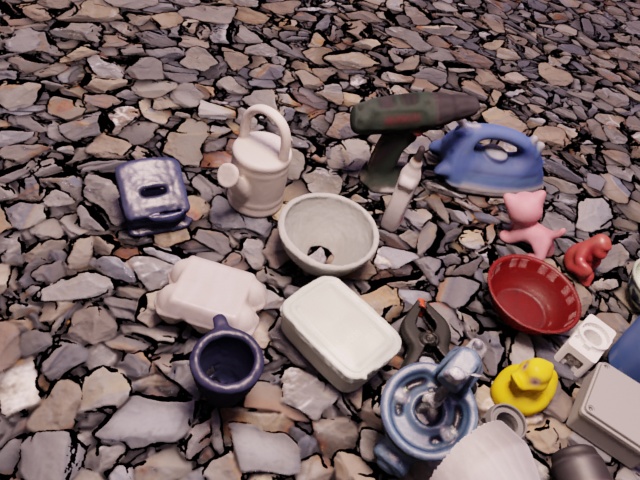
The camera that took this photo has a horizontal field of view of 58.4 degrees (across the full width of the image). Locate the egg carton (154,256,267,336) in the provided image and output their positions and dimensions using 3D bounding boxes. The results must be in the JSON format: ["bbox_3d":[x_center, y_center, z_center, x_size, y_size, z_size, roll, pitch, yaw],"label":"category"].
[{"bbox_3d":[-0.155,0.086,0.825,0.150,0.069,0.107,16,47,-1],"label":"egg carton"}]

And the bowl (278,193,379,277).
[{"bbox_3d":[0.009,0.003,0.941,0.167,0.075,0.167,8,47,-8],"label":"bowl"}]

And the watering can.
[{"bbox_3d":[-0.100,-0.133,0.952,0.101,0.194,0.173,17,47,0],"label":"watering can"}]

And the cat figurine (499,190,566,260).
[{"bbox_3d":[0.389,-0.036,1.052,0.067,0.118,0.127,-32,63,-35],"label":"cat figurine"}]

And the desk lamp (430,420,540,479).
[{"bbox_3d":[0.195,0.325,0.606,0.118,0.213,0.202,-18,55,-28],"label":"desk lamp"}]

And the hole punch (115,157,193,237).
[{"bbox_3d":[-0.266,-0.071,0.922,0.109,0.091,0.101,-13,53,-25],"label":"hole punch"}]

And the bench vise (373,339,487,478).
[{"bbox_3d":[0.152,0.177,0.724,0.121,0.220,0.208,24,47,7],"label":"bench vise"}]

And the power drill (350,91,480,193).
[{"bbox_3d":[0.158,-0.185,1.061,0.230,0.208,0.075,0,49,-15],"label":"power drill"}]

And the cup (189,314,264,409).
[{"bbox_3d":[-0.126,0.165,0.744,0.092,0.095,0.117,-5,50,-19],"label":"cup"}]

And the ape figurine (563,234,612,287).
[{"bbox_3d":[0.494,0.027,1.042,0.078,0.092,0.076,-14,54,-25],"label":"ape figurine"}]

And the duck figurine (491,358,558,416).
[{"bbox_3d":[0.310,0.204,0.835,0.105,0.086,0.077,-9,52,-22],"label":"duck figurine"}]

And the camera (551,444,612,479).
[{"bbox_3d":[0.364,0.331,0.724,0.143,0.101,0.136,3,48,-12],"label":"camera"}]

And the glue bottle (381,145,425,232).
[{"bbox_3d":[0.151,-0.095,1.002,0.037,0.173,0.078,23,47,6],"label":"glue bottle"}]

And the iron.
[{"bbox_3d":[0.358,-0.173,1.152,0.258,0.141,0.118,7,47,-9],"label":"iron"}]
